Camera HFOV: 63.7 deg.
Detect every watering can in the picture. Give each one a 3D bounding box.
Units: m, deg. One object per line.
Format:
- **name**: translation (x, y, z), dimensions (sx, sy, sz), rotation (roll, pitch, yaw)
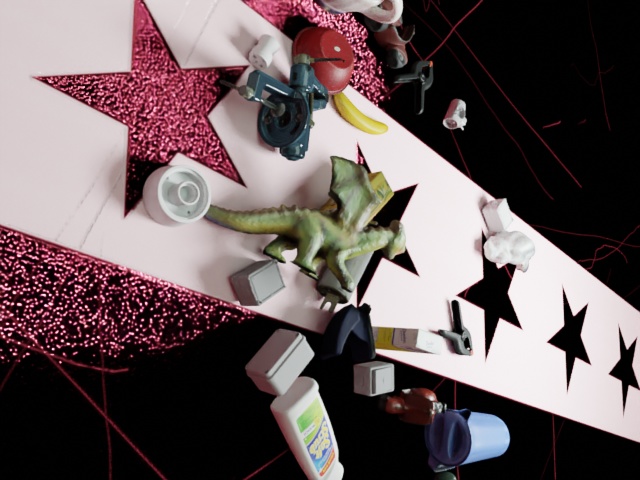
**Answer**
- **watering can**: translation (0.036, -0.586, 1.075), dimensions (0.343, 0.226, 0.105), rotation (41, 80, -31)

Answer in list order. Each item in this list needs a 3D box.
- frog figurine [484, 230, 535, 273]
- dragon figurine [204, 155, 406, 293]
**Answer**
- **frog figurine**: translation (0.563, 0.019, 1.554), dimensions (0.158, 0.120, 0.141), rotation (26, 37, -28)
- **dragon figurine**: translation (0.003, -0.050, 1.002), dimensions (0.407, 0.122, 0.244), rotation (31, 82, -19)
